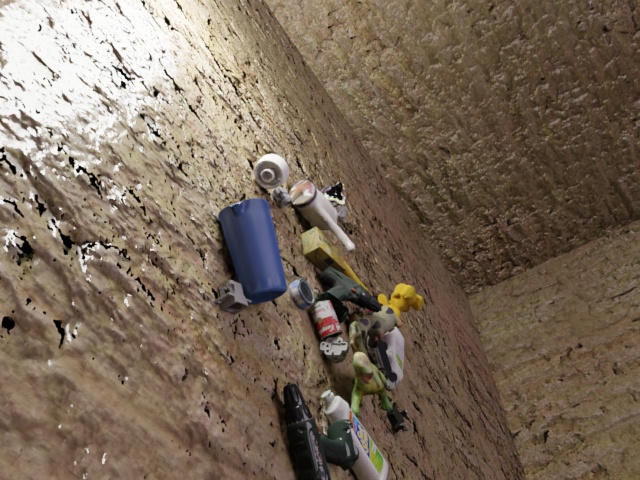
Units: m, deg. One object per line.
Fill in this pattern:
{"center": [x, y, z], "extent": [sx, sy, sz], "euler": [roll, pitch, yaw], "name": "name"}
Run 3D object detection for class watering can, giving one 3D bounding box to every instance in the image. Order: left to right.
{"center": [0.005, -0.090, 1.798], "extent": [0.221, 0.104, 0.353], "euler": [46, 1, -31], "name": "watering can"}

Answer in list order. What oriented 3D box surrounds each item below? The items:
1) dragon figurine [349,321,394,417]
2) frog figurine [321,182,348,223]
{"center": [0.130, 0.351, 1.467], "extent": [0.410, 0.122, 0.243], "euler": [-12, 94, -87], "name": "dragon figurine"}
{"center": [0.055, -0.141, 2.115], "extent": [0.155, 0.123, 0.140], "euler": [95, -26, -52], "name": "frog figurine"}
